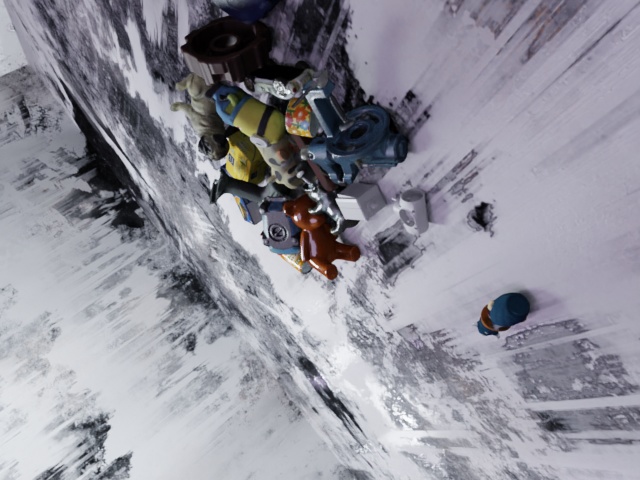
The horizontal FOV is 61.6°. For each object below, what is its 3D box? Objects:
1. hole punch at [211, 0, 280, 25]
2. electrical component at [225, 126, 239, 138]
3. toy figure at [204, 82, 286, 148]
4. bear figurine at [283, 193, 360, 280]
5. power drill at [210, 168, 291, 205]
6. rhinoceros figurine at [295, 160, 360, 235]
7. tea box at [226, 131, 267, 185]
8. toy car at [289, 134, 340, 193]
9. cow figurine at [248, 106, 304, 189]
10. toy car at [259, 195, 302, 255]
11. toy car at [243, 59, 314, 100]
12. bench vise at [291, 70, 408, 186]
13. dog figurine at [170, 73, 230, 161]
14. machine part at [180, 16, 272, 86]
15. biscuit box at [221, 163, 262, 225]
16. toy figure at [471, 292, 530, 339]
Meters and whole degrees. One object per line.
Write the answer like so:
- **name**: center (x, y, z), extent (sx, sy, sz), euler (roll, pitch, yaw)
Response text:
- **hole punch**: center (-0.142, -0.457, 0.984), extent (0.115, 0.092, 0.142), euler (55, 154, -14)
- **electrical component**: center (-0.246, -0.284, 1.439), extent (0.045, 0.078, 0.102), euler (32, 150, 1)
- **toy figure**: center (-0.154, -0.269, 1.137), extent (0.180, 0.082, 0.089), euler (40, 125, 1)
- **bear figurine**: center (0.002, -0.022, 1.291), extent (0.132, 0.120, 0.195), euler (22, 136, 44)
- **power drill**: center (-0.187, -0.113, 1.438), extent (0.207, 0.086, 0.232), euler (17, 153, -16)
- **rhinoceros figurine**: center (0.015, -0.099, 1.203), extent (0.190, 0.073, 0.112), euler (48, 157, 10)
- **tea box**: center (-0.197, -0.214, 1.445), extent (0.098, 0.068, 0.169), euler (49, 157, 11)
- **toy car**: center (-0.014, -0.190, 1.134), extent (0.202, 0.053, 0.089), euler (60, 170, 22)
- **cow figurine**: center (-0.103, -0.205, 1.266), extent (0.194, 0.085, 0.127), euler (56, 151, -12)
- **toy car**: center (-0.091, -0.049, 1.374), extent (0.109, 0.103, 0.161), euler (-2, 116, 18)
- **toy car**: center (-0.085, -0.320, 1.076), extent (0.202, 0.073, 0.056), euler (25, 149, 47)
- **bench vise**: center (0.033, -0.198, 0.948), extent (0.224, 0.129, 0.240), euler (18, 157, 42)
- **dog figurine**: center (-0.268, -0.314, 1.344), extent (0.191, 0.121, 0.172), euler (52, 140, 18)
- **machine part**: center (-0.184, -0.379, 1.069), extent (0.180, 0.179, 0.056), euler (37, 155, 32)
- **biscuit box**: center (-0.225, -0.144, 1.605), extent (0.063, 0.059, 0.202), euler (25, 144, 47)
- **toy figure**: center (0.329, 0.138, 0.974), extent (0.064, 0.058, 0.154), euler (53, 162, 15)
